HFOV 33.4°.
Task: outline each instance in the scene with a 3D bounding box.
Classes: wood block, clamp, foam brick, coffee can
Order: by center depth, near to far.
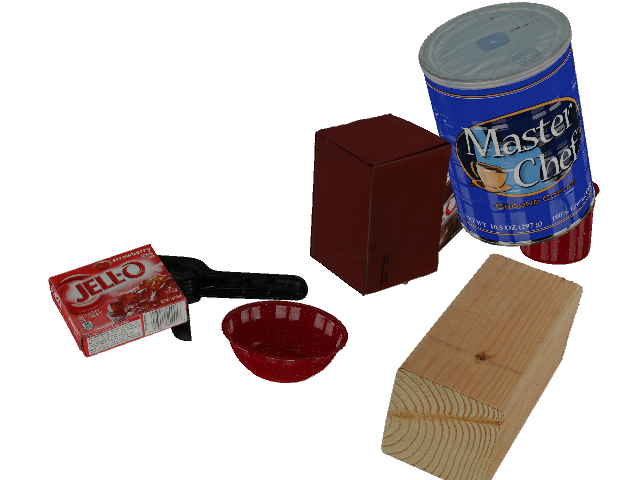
[{"bbox_3d":[0.030,-0.020,0.563,0.052,0.078,0.051,-16,35,-31],"label":"foam brick"},{"bbox_3d":[0.134,-0.082,0.756,0.103,0.140,0.103,-13,36,9],"label":"coffee can"},{"bbox_3d":[0.140,0.104,0.898,0.091,0.090,0.205,21,34,21],"label":"wood block"},{"bbox_3d":[-0.141,0.049,1.082,0.210,0.036,0.164,13,21,36],"label":"clamp"}]

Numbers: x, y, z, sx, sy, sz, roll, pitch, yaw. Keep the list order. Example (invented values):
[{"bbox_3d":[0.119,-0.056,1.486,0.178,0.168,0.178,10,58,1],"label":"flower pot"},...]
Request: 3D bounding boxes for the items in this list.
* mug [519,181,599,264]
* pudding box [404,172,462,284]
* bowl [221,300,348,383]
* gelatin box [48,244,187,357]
[{"bbox_3d":[0.281,-0.028,1.244,0.093,0.081,0.117,20,33,41],"label":"mug"},{"bbox_3d":[0.105,-0.024,1.073,0.039,0.090,0.113,29,55,26],"label":"pudding box"},{"bbox_3d":[-0.047,0.136,1.363,0.162,0.055,0.162,5,22,-2],"label":"bowl"},{"bbox_3d":[-0.160,0.046,0.843,0.089,0.030,0.073,-19,45,-23],"label":"gelatin box"}]
